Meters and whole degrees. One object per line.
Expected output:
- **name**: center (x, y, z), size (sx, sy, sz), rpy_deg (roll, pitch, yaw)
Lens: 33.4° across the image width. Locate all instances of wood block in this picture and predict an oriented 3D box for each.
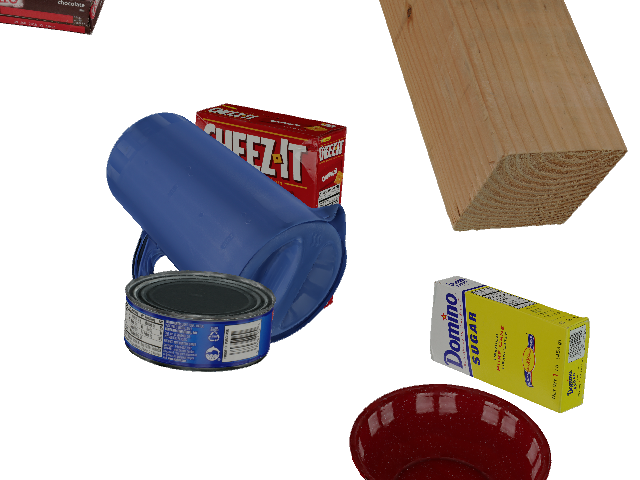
- **wood block**: center (0.115, -0.119, 0.725), size (0.090, 0.206, 0.091), rpy_deg (-4, -29, -20)

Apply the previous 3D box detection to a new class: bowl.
- **bowl**: center (0.103, 0.186, 0.871), size (0.162, 0.055, 0.162), rpy_deg (1, 30, -1)

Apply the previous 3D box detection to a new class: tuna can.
- **tuna can**: center (-0.069, 0.045, 0.613), size (0.086, 0.034, 0.086), rpy_deg (5, 14, -2)

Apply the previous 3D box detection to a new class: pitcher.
- **pitcher**: center (-0.105, -0.014, 1.003), size (0.148, 0.145, 0.243), rpy_deg (-13, 40, -40)

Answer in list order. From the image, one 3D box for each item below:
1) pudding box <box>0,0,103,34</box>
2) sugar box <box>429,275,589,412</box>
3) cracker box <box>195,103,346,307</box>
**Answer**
- **pudding box**: center (-0.230, -0.221, 0.913), size (0.090, 0.039, 0.113), rpy_deg (7, 36, -5)
- **sugar box**: center (0.190, 0.103, 1.101), size (0.048, 0.093, 0.177), rpy_deg (-12, 20, -42)
- **cracker box**: center (-0.064, -0.035, 1.215), size (0.164, 0.214, 0.072), rpy_deg (14, 22, 26)
